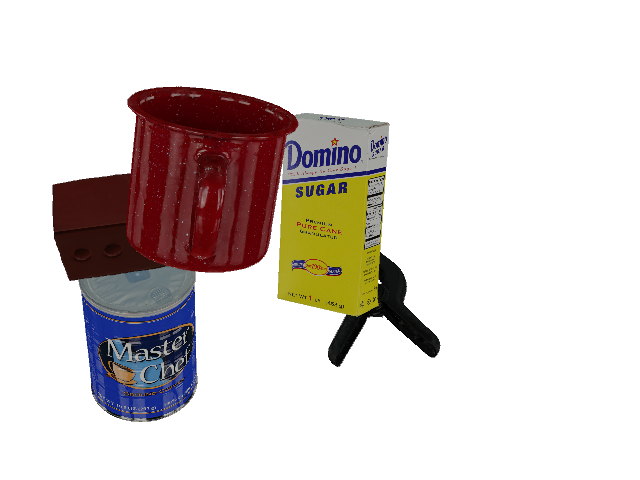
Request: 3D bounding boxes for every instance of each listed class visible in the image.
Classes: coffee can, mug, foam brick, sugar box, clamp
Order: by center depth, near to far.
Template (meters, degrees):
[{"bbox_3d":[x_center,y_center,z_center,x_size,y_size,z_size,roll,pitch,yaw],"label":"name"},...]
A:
[{"bbox_3d":[-0.062,-0.029,0.581,0.093,0.081,0.117,5,21,-12],"label":"mug"},{"bbox_3d":[-0.151,-0.011,0.771,0.078,0.051,0.053,-9,-40,-5],"label":"foam brick"},{"bbox_3d":[-0.166,0.082,0.986,0.103,0.140,0.103,2,39,-2],"label":"coffee can"},{"bbox_3d":[0.010,-0.025,0.989,0.093,0.176,0.048,10,18,30],"label":"sugar box"},{"bbox_3d":[0.071,0.072,1.192,0.120,0.171,0.039,5,-43,-2],"label":"clamp"}]
